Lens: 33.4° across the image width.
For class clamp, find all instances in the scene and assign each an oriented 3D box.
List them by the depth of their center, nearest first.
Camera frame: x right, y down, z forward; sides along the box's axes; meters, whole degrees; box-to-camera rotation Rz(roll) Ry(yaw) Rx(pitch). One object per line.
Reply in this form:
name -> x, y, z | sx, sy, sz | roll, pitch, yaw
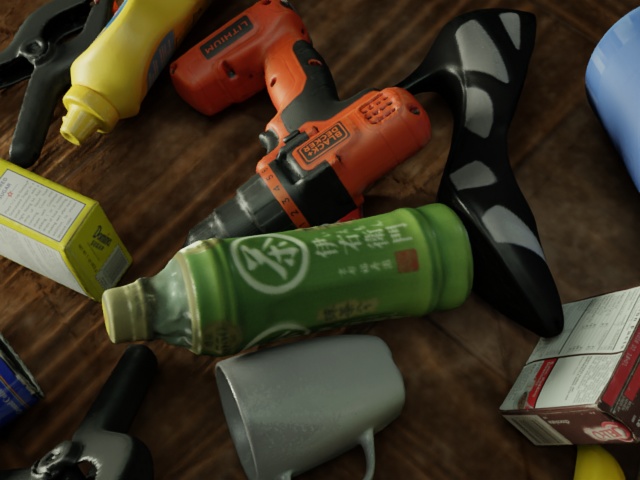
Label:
clamp -> -0.140, 0.132, 0.624 | 0.164, 0.036, 0.210 | -39, 22, -17
clamp -> -0.211, -0.128, 0.819 | 0.171, 0.039, 0.120 | -43, 68, -14

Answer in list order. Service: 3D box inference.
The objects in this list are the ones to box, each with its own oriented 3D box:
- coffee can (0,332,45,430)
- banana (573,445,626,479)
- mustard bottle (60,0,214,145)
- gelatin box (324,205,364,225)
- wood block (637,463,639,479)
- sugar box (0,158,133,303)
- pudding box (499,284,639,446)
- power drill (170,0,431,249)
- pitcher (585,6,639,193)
coffee can -> -0.262, 0.104, 0.675 | 0.140, 0.103, 0.103 | -38, 66, -13
banana -> 0.127, 0.196, 0.626 | 0.070, 0.037, 0.197 | 18, 60, 47
mustard bottle -> -0.131, -0.150, 0.790 | 0.058, 0.096, 0.191 | 33, 71, -8
gelatin box -> -0.005, 0.001, 0.737 | 0.073, 0.030, 0.089 | -5, 63, 4
wood block -> 0.218, 0.187, 0.587 | 0.091, 0.090, 0.206 | 11, 66, 12
sugar box -> -0.222, -0.023, 0.739 | 0.176, 0.093, 0.048 | 26, 68, 17
pudding box -> 0.164, 0.075, 0.635 | 0.039, 0.114, 0.090 | 39, 69, -10
power drill -> -0.038, -0.074, 0.735 | 0.184, 0.057, 0.188 | -33, 49, 0
pitcher -> 0.265, -0.040, 0.660 | 0.145, 0.149, 0.243 | -10, 45, -8
